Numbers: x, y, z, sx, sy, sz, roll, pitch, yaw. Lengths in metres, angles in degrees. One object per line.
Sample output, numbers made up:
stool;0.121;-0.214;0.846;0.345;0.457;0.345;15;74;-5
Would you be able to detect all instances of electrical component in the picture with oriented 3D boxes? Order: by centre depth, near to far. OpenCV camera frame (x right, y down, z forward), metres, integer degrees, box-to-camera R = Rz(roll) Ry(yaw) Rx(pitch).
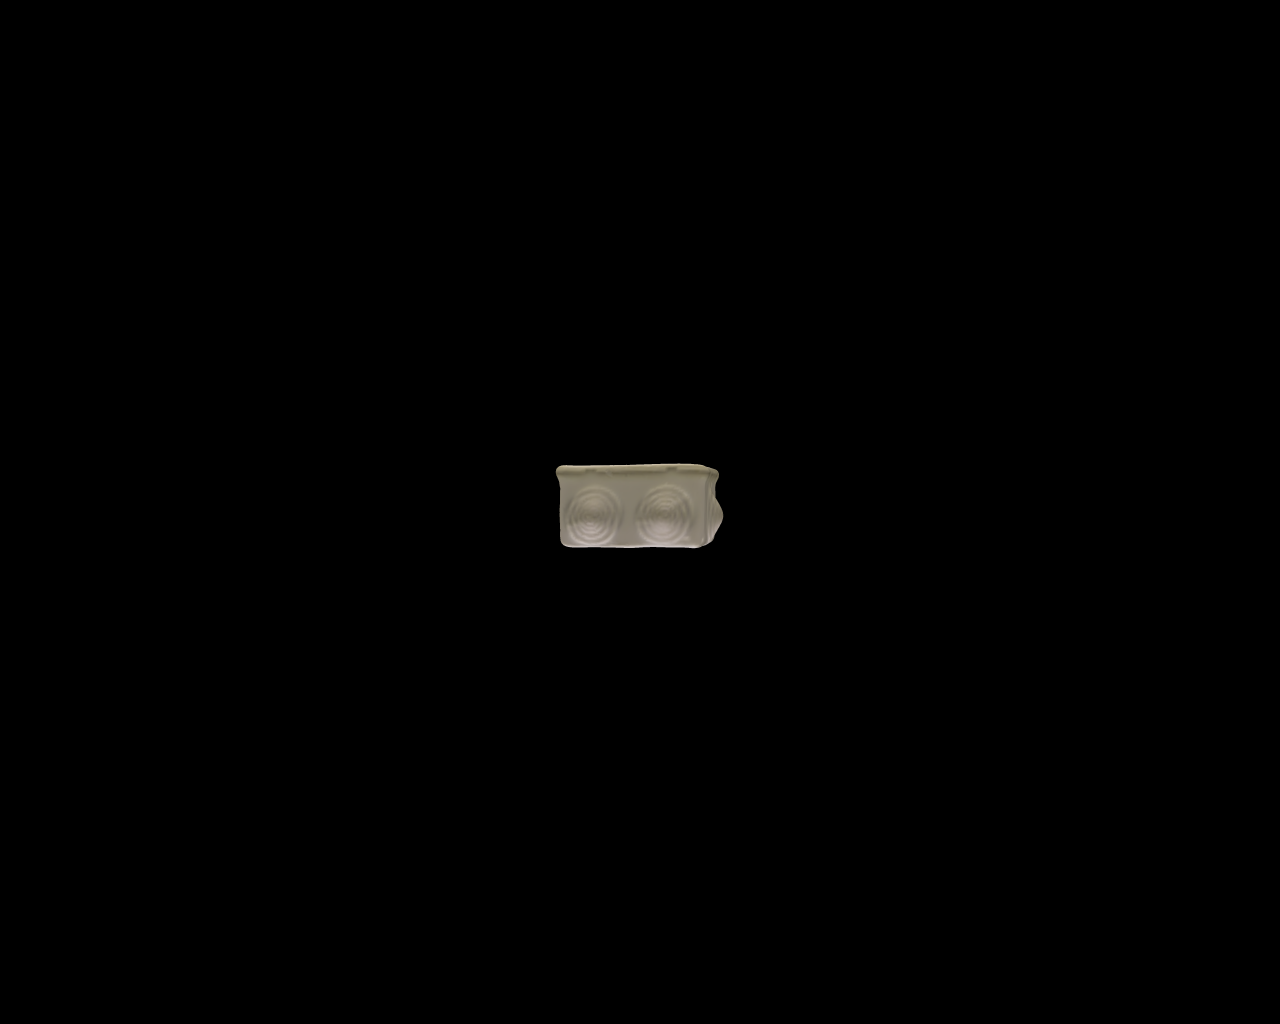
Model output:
electrical component;0.001;-0.003;0.650;0.100;0.048;0.100;0;0;9
